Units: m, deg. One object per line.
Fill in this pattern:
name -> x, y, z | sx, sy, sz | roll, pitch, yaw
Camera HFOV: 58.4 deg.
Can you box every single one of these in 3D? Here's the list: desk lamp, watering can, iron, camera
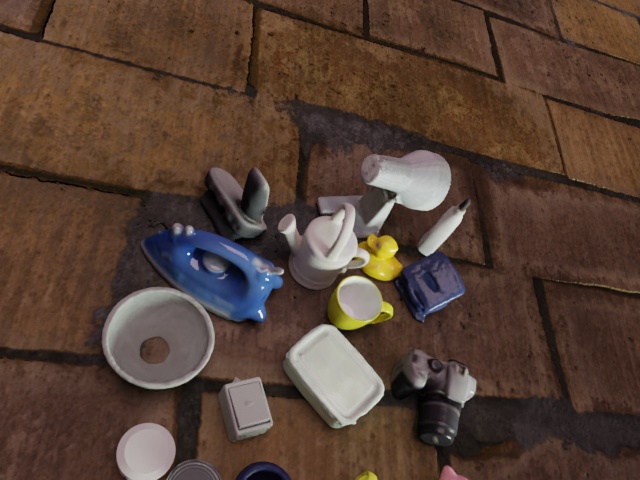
desk lamp -> 0.128, -0.094, 1.145 | 0.204, 0.213, 0.118 | -4, 61, -25
watering can -> 0.009, 0.006, 1.043 | 0.173, 0.194, 0.101 | 0, 60, -23
iron -> -0.183, 0.033, 0.976 | 0.258, 0.141, 0.119 | 27, 53, -6
camera -> 0.204, 0.280, 1.013 | 0.143, 0.100, 0.137 | 24, 53, -8

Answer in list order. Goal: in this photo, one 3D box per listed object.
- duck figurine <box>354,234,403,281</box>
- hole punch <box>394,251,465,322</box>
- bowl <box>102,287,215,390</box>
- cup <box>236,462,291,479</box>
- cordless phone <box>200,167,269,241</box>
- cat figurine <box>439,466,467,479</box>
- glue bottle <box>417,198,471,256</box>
duck figurine -> 0.127, 0.028, 1.148 | 0.104, 0.086, 0.078 | 36, 53, 1
hole punch -> 0.219, 0.091, 1.145 | 0.101, 0.091, 0.108 | -18, 68, -31
bowl -> -0.255, 0.163, 0.904 | 0.168, 0.074, 0.167 | 11, 56, -17
cup -> -0.088, 0.388, 0.822 | 0.092, 0.095, 0.117 | -1, 60, -24
cordless phone -> -0.143, -0.094, 1.046 | 0.094, 0.185, 0.147 | -27, 73, -34
cat figurine -> 0.211, 0.432, 0.909 | 0.067, 0.117, 0.128 | 13, 55, -15
glue bottle -> 0.265, -0.036, 1.194 | 0.037, 0.173, 0.078 | 36, 53, 2
